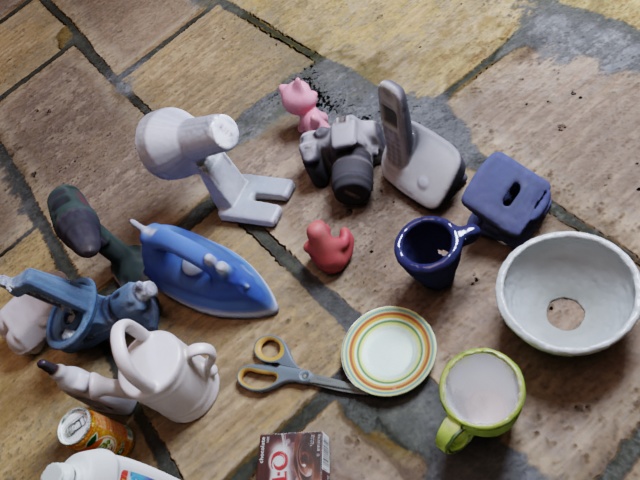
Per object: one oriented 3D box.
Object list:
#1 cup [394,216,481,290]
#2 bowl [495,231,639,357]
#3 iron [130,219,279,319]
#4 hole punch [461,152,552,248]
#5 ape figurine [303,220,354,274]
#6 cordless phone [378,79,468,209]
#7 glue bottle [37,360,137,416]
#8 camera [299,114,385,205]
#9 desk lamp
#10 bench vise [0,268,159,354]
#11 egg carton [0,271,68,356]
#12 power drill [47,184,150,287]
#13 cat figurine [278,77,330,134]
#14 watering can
[{"bbox_3d":[0.169,0.022,0.796,0.117,0.095,0.091,-21,52,8],"label":"cup"},{"bbox_3d":[0.307,0.076,0.714,0.167,0.075,0.167,-11,54,16],"label":"bowl"},{"bbox_3d":[-0.188,0.038,0.905,0.257,0.142,0.119,19,66,32],"label":"iron"},{"bbox_3d":[0.267,-0.059,0.813,0.100,0.091,0.109,26,70,34],"label":"hole punch"},{"bbox_3d":[0.008,0.003,0.878,0.077,0.092,0.076,-4,56,20],"label":"ape figurine"},{"bbox_3d":[0.144,-0.146,0.864,0.094,0.185,0.147,-43,52,-9],"label":"cordless phone"},{"bbox_3d":[-0.344,0.210,0.831,0.078,0.174,0.037,2,58,24],"label":"glue bottle"},{"bbox_3d":[0.035,-0.131,0.953,0.143,0.101,0.137,-10,54,16],"label":"camera"},{"bbox_3d":[-0.178,-0.132,0.971,0.202,0.214,0.118,8,61,27],"label":"desk lamp"},{"bbox_3d":[-0.369,0.087,0.896,0.207,0.220,0.121,-33,51,-1],"label":"bench vise"},{"bbox_3d":[-0.495,0.129,1.017,0.107,0.070,0.150,32,74,36],"label":"egg carton"},{"bbox_3d":[-0.366,0.003,0.960,0.076,0.209,0.228,-43,52,-9],"label":"power drill"},{"bbox_3d":[-0.026,-0.238,1.041,0.067,0.118,0.127,-29,51,2],"label":"cat figurine"},{"bbox_3d":[-0.233,0.181,0.791,0.173,0.195,0.100,-40,52,-7],"label":"watering can"}]
